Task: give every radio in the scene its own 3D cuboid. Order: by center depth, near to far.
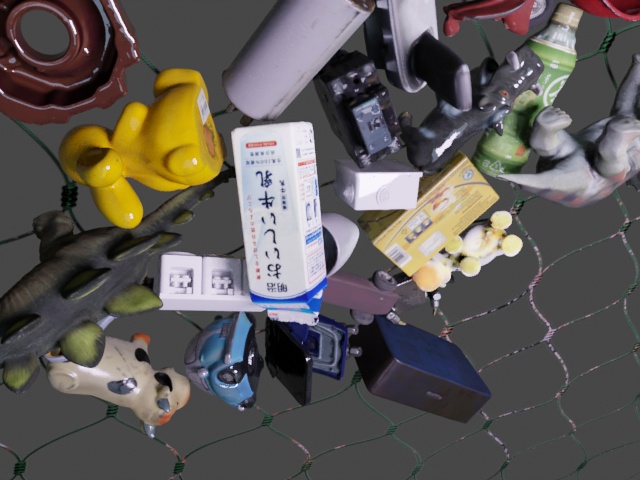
[{"bbox_3d":[0.160,0.204,0.874,0.229,0.131,0.073,27,110,-30],"label":"radio"}]

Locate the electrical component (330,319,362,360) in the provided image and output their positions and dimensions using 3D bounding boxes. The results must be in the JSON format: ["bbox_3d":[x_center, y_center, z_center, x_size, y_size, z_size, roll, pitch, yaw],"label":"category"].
[{"bbox_3d":[0.023,0.156,0.842,0.021,0.094,0.063,-18,100,-49],"label":"electrical component"}]

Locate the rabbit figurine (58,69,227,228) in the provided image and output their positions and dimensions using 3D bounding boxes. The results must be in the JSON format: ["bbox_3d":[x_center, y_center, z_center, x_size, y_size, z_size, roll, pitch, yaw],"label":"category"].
[{"bbox_3d":[-0.199,-0.088,0.578,0.173,0.162,0.121,-4,137,5],"label":"rabbit figurine"}]

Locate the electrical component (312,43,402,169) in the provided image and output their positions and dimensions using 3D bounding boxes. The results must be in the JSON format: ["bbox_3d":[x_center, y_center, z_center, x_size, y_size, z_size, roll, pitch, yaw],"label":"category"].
[{"bbox_3d":[0.040,-0.151,0.608,0.058,0.134,0.114,-29,123,1],"label":"electrical component"}]

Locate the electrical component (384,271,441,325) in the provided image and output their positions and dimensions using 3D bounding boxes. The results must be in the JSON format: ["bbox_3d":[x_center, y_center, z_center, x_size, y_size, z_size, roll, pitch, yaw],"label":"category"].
[{"bbox_3d":[0.143,0.089,0.848,0.102,0.045,0.078,-16,126,-8],"label":"electrical component"}]

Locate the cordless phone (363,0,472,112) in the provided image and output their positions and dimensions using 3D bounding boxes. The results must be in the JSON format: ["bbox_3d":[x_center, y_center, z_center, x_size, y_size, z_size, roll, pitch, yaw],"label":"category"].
[{"bbox_3d":[0.107,-0.217,0.557,0.089,0.184,0.146,-16,125,-2],"label":"cordless phone"}]

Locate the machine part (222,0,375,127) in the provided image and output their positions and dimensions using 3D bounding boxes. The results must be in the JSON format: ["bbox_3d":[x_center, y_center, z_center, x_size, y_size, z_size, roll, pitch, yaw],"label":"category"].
[{"bbox_3d":[-0.027,-0.202,0.551,0.079,0.079,0.243,24,137,-29],"label":"machine part"}]

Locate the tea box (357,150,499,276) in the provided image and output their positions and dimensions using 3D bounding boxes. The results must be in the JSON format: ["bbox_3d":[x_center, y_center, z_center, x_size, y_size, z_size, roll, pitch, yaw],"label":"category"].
[{"bbox_3d":[0.150,-0.043,0.752,0.169,0.068,0.098,-42,125,10],"label":"tea box"}]

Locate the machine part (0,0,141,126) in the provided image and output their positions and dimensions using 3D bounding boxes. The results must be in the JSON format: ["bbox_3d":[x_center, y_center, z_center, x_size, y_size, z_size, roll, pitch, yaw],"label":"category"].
[{"bbox_3d":[-0.268,-0.202,0.524,0.179,0.056,0.179,-8,124,-12],"label":"machine part"}]

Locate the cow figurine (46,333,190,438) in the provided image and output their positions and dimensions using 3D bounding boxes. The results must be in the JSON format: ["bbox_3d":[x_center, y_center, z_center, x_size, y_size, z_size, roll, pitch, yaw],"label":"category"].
[{"bbox_3d":[-0.268,0.187,0.729,0.195,0.127,0.085,24,115,-26],"label":"cow figurine"}]

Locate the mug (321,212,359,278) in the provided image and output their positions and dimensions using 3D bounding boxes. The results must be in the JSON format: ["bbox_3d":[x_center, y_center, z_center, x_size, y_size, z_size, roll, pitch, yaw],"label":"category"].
[{"bbox_3d":[-0.001,-0.002,0.716,0.107,0.110,0.080,-21,134,-61],"label":"mug"}]

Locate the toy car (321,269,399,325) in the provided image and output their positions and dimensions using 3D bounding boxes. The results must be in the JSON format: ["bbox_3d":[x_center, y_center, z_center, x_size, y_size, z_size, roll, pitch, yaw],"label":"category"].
[{"bbox_3d":[0.020,0.066,0.789,0.202,0.053,0.089,15,120,-21],"label":"toy car"}]

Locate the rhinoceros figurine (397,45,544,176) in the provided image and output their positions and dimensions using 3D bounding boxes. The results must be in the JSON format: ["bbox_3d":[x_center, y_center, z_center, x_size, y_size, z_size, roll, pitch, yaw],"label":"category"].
[{"bbox_3d":[0.182,-0.162,0.661,0.190,0.112,0.073,-40,123,19],"label":"rhinoceros figurine"}]

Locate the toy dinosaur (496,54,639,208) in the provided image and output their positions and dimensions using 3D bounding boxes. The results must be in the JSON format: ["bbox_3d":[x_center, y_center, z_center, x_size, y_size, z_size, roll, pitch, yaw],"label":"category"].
[{"bbox_3d":[0.374,-0.109,0.710,0.405,0.131,0.191,-24,135,-12],"label":"toy dinosaur"}]

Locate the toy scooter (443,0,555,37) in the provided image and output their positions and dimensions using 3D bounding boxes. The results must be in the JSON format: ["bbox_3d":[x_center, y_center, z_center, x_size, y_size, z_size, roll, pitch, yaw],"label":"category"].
[{"bbox_3d":[0.189,-0.301,0.598,0.135,0.075,0.183,-27,130,0],"label":"toy scooter"}]

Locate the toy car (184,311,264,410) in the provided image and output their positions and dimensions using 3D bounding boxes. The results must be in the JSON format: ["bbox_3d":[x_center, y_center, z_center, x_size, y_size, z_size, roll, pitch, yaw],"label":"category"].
[{"bbox_3d":[-0.144,0.176,0.787,0.103,0.109,0.161,3,135,8],"label":"toy car"}]

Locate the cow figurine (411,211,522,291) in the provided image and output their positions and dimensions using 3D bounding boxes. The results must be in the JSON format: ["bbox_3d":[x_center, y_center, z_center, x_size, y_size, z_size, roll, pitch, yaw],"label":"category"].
[{"bbox_3d":[0.211,0.022,0.809,0.167,0.098,0.068,-27,84,1],"label":"cow figurine"}]

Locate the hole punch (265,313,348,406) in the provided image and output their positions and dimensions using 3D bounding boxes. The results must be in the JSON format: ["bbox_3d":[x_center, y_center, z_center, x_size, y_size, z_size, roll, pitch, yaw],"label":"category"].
[{"bbox_3d":[-0.022,0.164,0.808,0.092,0.116,0.142,-25,133,-32],"label":"hole punch"}]

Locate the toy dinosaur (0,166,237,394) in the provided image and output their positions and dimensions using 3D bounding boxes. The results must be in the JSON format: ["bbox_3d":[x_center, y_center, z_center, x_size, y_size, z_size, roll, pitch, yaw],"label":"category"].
[{"bbox_3d":[-0.258,0.043,0.591,0.471,0.199,0.104,-50,133,-27],"label":"toy dinosaur"}]
